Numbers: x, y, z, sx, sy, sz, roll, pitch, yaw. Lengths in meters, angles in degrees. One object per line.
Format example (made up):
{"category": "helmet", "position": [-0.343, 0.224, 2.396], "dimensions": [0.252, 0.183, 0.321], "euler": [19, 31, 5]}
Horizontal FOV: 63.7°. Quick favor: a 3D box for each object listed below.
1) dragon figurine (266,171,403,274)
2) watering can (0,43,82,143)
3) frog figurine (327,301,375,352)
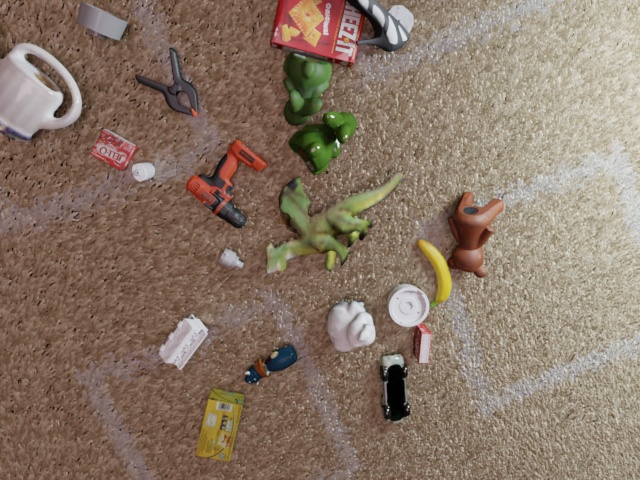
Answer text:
{"category": "dragon figurine", "position": [0.004, -0.067, 1.323], "dimensions": [0.243, 0.122, 0.409], "euler": [35, 94, 0]}
{"category": "watering can", "position": [-0.738, -0.380, 1.222], "dimensions": [0.346, 0.105, 0.223], "euler": [42, 95, -9]}
{"category": "frog figurine", "position": [0.078, 0.230, 1.337], "dimensions": [0.122, 0.160, 0.137], "euler": [27, 97, -6]}
